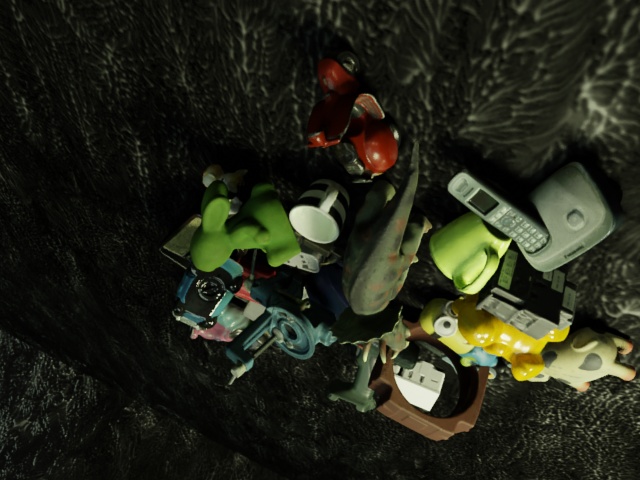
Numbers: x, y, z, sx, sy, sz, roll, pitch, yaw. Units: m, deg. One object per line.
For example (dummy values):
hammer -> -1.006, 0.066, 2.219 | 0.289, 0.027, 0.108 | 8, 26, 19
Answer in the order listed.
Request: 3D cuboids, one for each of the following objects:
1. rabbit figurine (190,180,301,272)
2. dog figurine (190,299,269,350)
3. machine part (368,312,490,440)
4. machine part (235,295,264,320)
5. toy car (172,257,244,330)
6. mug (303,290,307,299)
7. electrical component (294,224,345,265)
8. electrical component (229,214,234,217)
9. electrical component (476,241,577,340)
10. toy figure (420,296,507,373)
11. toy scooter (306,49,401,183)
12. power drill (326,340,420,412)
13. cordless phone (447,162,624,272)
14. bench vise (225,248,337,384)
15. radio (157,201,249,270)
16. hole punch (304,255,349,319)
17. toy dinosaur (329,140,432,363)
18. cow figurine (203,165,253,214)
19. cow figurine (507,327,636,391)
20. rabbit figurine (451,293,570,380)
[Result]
rabbit figurine -> -0.136, -0.013, 0.871 | 0.121, 0.170, 0.158 | -125, 12, -61
dog figurine -> -0.206, 0.189, 1.315 | 0.219, 0.192, 0.108 | 15, 113, -23
machine part -> 0.207, 0.260, 1.027 | 0.201, 0.201, 0.087 | 27, 150, 1
machine part -> -0.088, 0.179, 1.240 | 0.243, 0.079, 0.079 | 28, 146, -1
toy car -> -0.220, 0.091, 1.062 | 0.109, 0.161, 0.103 | 26, -171, -12
mug -> -0.067, 0.132, 1.154 | 0.109, 0.081, 0.107 | 21, 164, -36
electrical component -> 0.000, -0.003, 0.942 | 0.102, 0.078, 0.045 | 23, 158, 4
electrical component -> -0.178, -0.057, 1.002 | 0.021, 0.063, 0.094 | -13, 119, 46
electrical component -> 0.310, 0.076, 0.793 | 0.134, 0.115, 0.058 | 28, 148, 4
toy figure -> 0.264, 0.176, 0.987 | 0.180, 0.082, 0.089 | 35, 143, -14
toy scooter -> 0.037, -0.138, 0.687 | 0.075, 0.135, 0.183 | -4, 136, 36
power drill -> 0.081, 0.249, 1.152 | 0.232, 0.086, 0.207 | 22, 103, 5
cordless phone -> 0.267, -0.056, 0.682 | 0.184, 0.089, 0.146 | 33, 146, -1
bench vise -> -0.091, 0.152, 0.987 | 0.224, 0.240, 0.128 | 36, 140, 16
radio -> -0.232, -0.001, 1.108 | 0.131, 0.073, 0.229 | 40, 144, -17
hole punch -> 0.026, 0.099, 1.050 | 0.116, 0.092, 0.142 | 36, 149, -5
toy dinosaur -> 0.087, 0.046, 0.843 | 0.131, 0.192, 0.404 | 14, 145, 16
cow figurine -> -0.132, -0.069, 0.955 | 0.098, 0.068, 0.167 | -8, 136, 33
cow figurine -> 0.410, 0.201, 0.914 | 0.127, 0.085, 0.195 | 27, 149, -9
rabbit figurine -> 0.282, 0.127, 0.853 | 0.173, 0.162, 0.121 | 9, 123, -36
